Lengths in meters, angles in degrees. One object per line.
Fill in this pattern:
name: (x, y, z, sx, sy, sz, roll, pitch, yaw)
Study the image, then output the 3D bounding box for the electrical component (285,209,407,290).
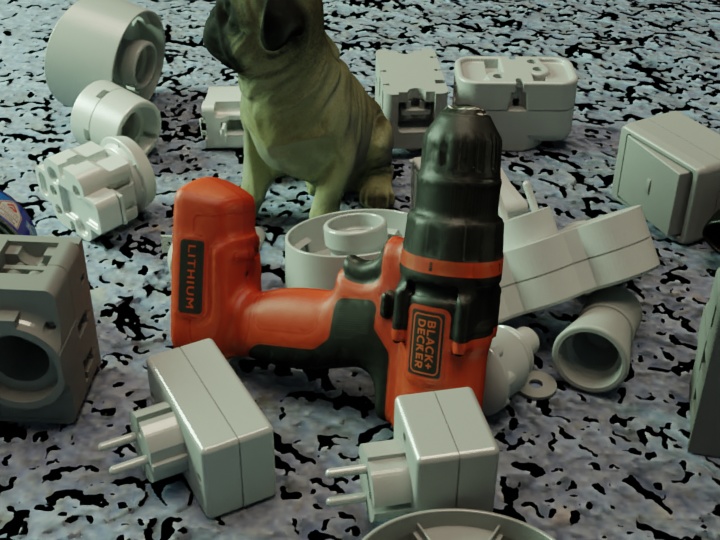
electrical component: (0.000, 0.000, 0.685, 0.099, 0.064, 0.099, -5, 21, 2)

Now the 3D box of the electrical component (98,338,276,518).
electrical component: (-0.094, 0.085, 0.550, 0.076, 0.047, 0.083, -16, 37, -23)

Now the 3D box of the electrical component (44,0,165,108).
electrical component: (-0.207, -0.177, 0.895, 0.064, 0.099, 0.099, 17, 37, 12)

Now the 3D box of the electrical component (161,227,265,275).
electrical component: (-0.098, -0.012, 0.697, 0.066, 0.048, 0.055, 2, 26, 2)

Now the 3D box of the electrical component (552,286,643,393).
electrical component: (0.143, 0.037, 0.633, 0.044, 0.044, 0.065, 15, 31, 20)

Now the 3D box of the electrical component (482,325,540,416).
electrical component: (0.078, 0.051, 0.608, 0.048, 0.048, 0.062, 27, 35, 33)

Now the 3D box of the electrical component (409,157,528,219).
electrical component: (0.075, -0.031, 0.713, 0.061, 0.061, 0.096, -9, 35, -15)

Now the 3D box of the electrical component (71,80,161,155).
electrical component: (-0.189, -0.115, 0.840, 0.047, 0.055, 0.055, 24, 40, 25)

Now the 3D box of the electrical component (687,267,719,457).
electrical component: (0.235, 0.012, 0.540, 0.105, 0.186, 0.060, 8, 35, 11)

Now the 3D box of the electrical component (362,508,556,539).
electrical component: (0.043, 0.142, 0.453, 0.099, 0.064, 0.099, 1, 34, 0)

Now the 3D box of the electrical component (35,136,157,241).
electrical component: (-0.181, -0.060, 0.756, 0.057, 0.058, 0.078, -31, 45, -34)

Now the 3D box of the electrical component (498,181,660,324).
electrical component: (0.102, -0.015, 0.643, 0.138, 0.073, 0.052, -19, 1, 2)

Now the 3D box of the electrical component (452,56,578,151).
electrical component: (0.124, -0.135, 0.871, 0.095, 0.059, 0.053, 0, 34, 0)

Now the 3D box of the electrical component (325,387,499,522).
electrical component: (0.021, 0.099, 0.514, 0.077, 0.065, 0.047, -6, 34, -10)

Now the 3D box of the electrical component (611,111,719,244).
electrical component: (0.223, -0.069, 0.773, 0.061, 0.061, 0.096, -17, 38, -24)

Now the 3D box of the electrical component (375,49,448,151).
electrical component: (0.040, -0.136, 0.874, 0.050, 0.055, 0.089, -2, 34, -4)

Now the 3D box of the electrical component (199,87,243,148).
electrical component: (-0.094, -0.123, 0.865, 0.064, 0.042, 0.081, 1, 33, 4)

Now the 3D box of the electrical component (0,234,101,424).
electrical component: (-0.228, 0.033, 0.587, 0.150, 0.089, 0.061, 2, 34, 2)

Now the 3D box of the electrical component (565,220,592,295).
electrical component: (0.163, -0.011, 0.702, 0.062, 0.048, 0.048, -11, 35, -29)
